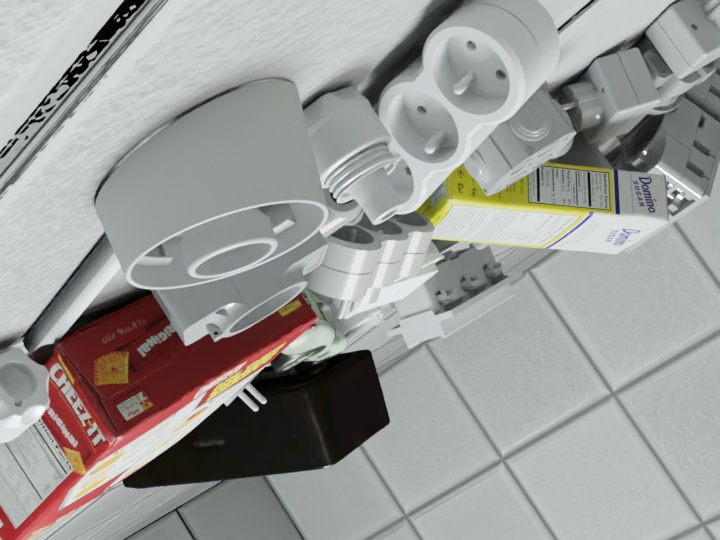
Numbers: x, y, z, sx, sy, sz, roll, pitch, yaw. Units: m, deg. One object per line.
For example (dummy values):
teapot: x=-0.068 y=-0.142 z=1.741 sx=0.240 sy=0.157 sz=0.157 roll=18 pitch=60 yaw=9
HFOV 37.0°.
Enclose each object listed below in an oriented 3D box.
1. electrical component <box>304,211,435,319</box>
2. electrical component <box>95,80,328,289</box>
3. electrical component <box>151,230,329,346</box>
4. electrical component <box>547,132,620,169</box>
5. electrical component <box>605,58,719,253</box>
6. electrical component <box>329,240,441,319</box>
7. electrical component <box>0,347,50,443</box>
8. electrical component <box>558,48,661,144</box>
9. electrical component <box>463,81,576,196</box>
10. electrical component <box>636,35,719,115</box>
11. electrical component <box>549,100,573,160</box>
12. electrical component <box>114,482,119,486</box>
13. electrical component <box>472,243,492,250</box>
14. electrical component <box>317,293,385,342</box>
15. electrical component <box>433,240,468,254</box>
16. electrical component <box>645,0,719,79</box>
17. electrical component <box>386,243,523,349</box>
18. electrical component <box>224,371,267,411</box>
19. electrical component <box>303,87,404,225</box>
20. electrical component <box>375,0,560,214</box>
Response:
electrical component: x=0.000 y=0.000 z=0.766 sx=0.138 sy=0.052 sz=0.073 roll=-20 pitch=132 yaw=-60
electrical component: x=-0.063 y=-0.033 z=0.462 sx=0.099 sy=0.064 sz=0.099 roll=-20 pitch=167 yaw=-5
electrical component: x=-0.066 y=-0.002 z=0.582 sx=0.089 sy=0.055 sz=0.050 roll=-32 pitch=172 yaw=-14
electrical component: x=0.190 y=-0.107 z=0.898 sx=0.079 sy=0.077 sz=0.043 roll=-38 pitch=171 yaw=11
electrical component: x=0.271 y=-0.121 z=0.959 sx=0.105 sy=0.060 sz=0.186 roll=-44 pitch=-165 yaw=54
electrical component: x=0.011 y=-0.002 z=0.877 sx=0.096 sy=0.061 sz=0.062 roll=-26 pitch=169 yaw=-45
electrical component: x=-0.192 y=0.071 z=0.561 sx=0.062 sy=0.043 sz=0.043 roll=-37 pitch=172 yaw=35
electrical component: x=0.180 y=-0.130 z=0.836 sx=0.077 sy=0.047 sz=0.065 roll=-18 pitch=169 yaw=-14
electrical component: x=0.102 y=-0.092 z=0.732 sx=0.080 sy=0.051 sz=0.080 roll=-33 pitch=172 yaw=-5
electrical component: x=0.246 y=-0.162 z=0.867 sx=0.078 sy=0.058 sz=0.057 roll=-30 pitch=168 yaw=-27
electrical component: x=0.127 y=-0.100 z=0.816 sx=0.048 sy=0.048 sz=0.062 roll=-28 pitch=-179 yaw=-34
electrical component: x=-0.233 y=0.157 z=0.875 sx=0.109 sy=0.056 sz=0.109 roll=-25 pitch=169 yaw=-47
electrical component: x=0.129 y=-0.068 z=0.942 sx=0.096 sy=0.061 sz=0.061 roll=-29 pitch=171 yaw=-28
electrical component: x=-0.020 y=0.033 z=0.965 sx=0.062 sy=0.061 sz=0.096 roll=-33 pitch=172 yaw=-2
electrical component: x=0.087 y=-0.044 z=0.987 sx=0.066 sy=0.048 sz=0.055 roll=-30 pitch=179 yaw=-26
electrical component: x=0.275 y=-0.195 z=0.811 sx=0.083 sy=0.047 sz=0.075 roll=-30 pitch=172 yaw=-25
electrical component: x=0.083 y=0.018 z=0.988 sx=0.079 sy=0.063 sz=0.121 roll=-21 pitch=-177 yaw=42
electrical component: x=-0.105 y=0.079 z=0.833 sx=0.044 sy=0.079 sz=0.077 roll=-46 pitch=-179 yaw=-35
electrical component: x=-0.003 y=-0.051 z=0.509 sx=0.043 sy=0.062 sz=0.043 roll=-32 pitch=172 yaw=-5
electrical component: x=0.049 y=-0.089 z=0.534 sx=0.073 sy=0.052 sz=0.138 roll=-47 pitch=-178 yaw=-38
